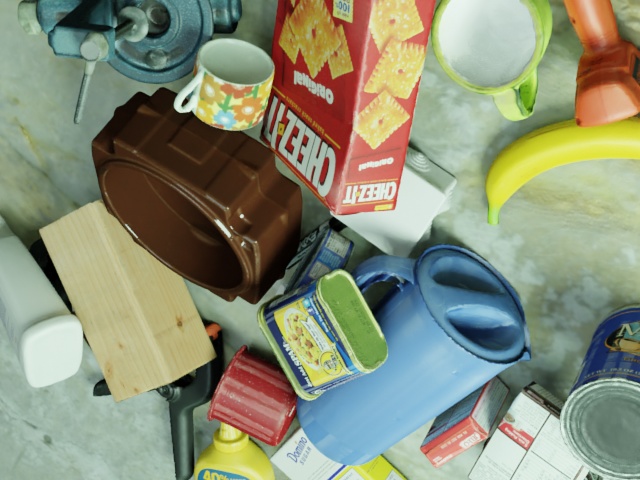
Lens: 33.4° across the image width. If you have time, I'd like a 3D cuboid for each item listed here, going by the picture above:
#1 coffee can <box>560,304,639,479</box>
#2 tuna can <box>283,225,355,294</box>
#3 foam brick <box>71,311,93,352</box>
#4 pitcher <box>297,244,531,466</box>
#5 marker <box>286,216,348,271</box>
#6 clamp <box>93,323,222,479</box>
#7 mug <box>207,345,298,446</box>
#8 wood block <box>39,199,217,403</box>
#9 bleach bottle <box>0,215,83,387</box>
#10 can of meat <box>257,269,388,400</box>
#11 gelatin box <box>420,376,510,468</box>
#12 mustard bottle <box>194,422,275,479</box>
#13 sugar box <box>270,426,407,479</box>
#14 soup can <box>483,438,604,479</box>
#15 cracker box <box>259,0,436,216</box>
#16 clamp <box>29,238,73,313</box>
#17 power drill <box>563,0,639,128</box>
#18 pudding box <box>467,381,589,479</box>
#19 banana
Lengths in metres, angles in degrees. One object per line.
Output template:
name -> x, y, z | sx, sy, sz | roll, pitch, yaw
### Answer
coffee can -> 0.279, 0.133, 0.946 | 0.103, 0.140, 0.103 | 11, 117, 22
tuna can -> -0.001, 0.030, 1.050 | 0.033, 0.086, 0.086 | 31, 124, -5
foam brick -> -0.241, 0.100, 1.238 | 0.053, 0.051, 0.078 | -40, 83, 34
pitcher -> 0.072, 0.118, 1.050 | 0.243, 0.144, 0.149 | -47, 66, 37
marker -> -0.007, 0.001, 1.100 | 0.121, 0.020, 0.020 | -36, 94, 35
clamp -> -0.181, 0.167, 1.255 | 0.165, 0.036, 0.210 | 36, 121, 14
mug -> -0.067, 0.179, 1.182 | 0.081, 0.093, 0.117 | 25, 153, 9
wood block -> -0.208, 0.058, 1.164 | 0.090, 0.090, 0.206 | -23, 91, 33
bleach bottle -> -0.349, 0.044, 1.211 | 0.251, 0.068, 0.103 | 52, 147, 33
can of meat -> 0.004, 0.086, 0.977 | 0.084, 0.057, 0.102 | -29, 91, 41
gelatin box -> 0.145, 0.180, 1.066 | 0.030, 0.089, 0.073 | 47, 124, -3
mustard bottle -> -0.100, 0.292, 1.261 | 0.096, 0.058, 0.192 | 7, 116, 21
sugar box -> 0.037, 0.272, 1.191 | 0.176, 0.048, 0.093 | 45, 128, 5
soup can -> 0.221, 0.219, 1.060 | 0.102, 0.068, 0.068 | -19, 104, 32
cracker box -> 0.017, -0.153, 0.934 | 0.164, 0.072, 0.214 | 48, 136, 48
clamp -> -0.313, 0.062, 1.269 | 0.120, 0.039, 0.172 | 38, 126, 11
power drill -> 0.199, -0.186, 0.821 | 0.057, 0.184, 0.187 | -11, 117, 27
pudding box -> 0.204, 0.205, 1.006 | 0.090, 0.039, 0.114 | 36, 113, 25
banana -> 0.222, -0.074, 0.942 | 0.198, 0.037, 0.069 | -21, 120, 33
